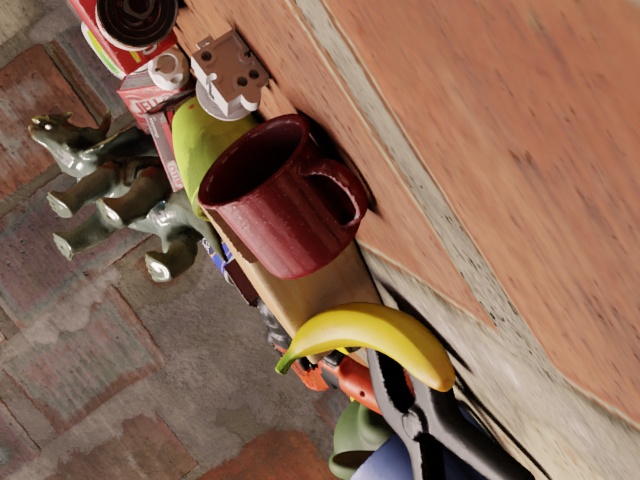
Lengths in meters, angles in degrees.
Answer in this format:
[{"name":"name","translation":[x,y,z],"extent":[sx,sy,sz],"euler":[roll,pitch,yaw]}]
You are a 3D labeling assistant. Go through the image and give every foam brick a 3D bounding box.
[{"name":"foam brick","translation":[-0.055,0.030,1.131],"extent":[0.051,0.078,0.053],"euler":[56,-178,8]}]

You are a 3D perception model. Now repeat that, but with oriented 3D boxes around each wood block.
[{"name":"wood block","translation":[-0.021,0.015,0.949],"extent":[0.091,0.090,0.206],"euler":[50,172,31]}]

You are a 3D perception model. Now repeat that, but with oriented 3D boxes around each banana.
[{"name":"banana","translation":[0.041,0.086,0.885],"extent":[0.037,0.069,0.198],"euler":[19,166,-40]}]

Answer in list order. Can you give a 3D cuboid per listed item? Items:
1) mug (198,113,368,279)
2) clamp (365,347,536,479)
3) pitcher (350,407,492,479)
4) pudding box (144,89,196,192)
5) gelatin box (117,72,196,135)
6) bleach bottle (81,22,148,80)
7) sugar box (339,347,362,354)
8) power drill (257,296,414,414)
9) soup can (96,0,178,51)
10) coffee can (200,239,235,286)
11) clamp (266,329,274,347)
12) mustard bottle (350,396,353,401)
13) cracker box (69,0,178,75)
[{"name":"mug","translation":[-0.015,-0.029,0.733],"extent":[0.117,0.093,0.081],"euler":[-9,130,43]},{"name":"clamp","translation":[0.097,0.150,0.885],"extent":[0.165,0.036,0.210],"euler":[-46,61,53]},{"name":"pitcher","translation":[0.148,0.271,0.971],"extent":[0.243,0.145,0.149],"euler":[48,-176,22]},{"name":"pudding box","translation":[-0.145,-0.112,1.166],"extent":[0.113,0.039,0.090],"euler":[-58,-48,-67]},{"name":"gelatin box","translation":[-0.182,-0.162,1.251],"extent":[0.073,0.089,0.030],"euler":[60,-144,-43]},{"name":"bleach bottle","translation":[-0.229,-0.245,1.249],"extent":[0.102,0.068,0.251],"euler":[55,172,-11]},{"name":"sugar box","translation":[0.021,0.087,1.244],"extent":[0.093,0.048,0.176],"euler":[54,175,5]},{"name":"power drill","translation":[0.028,0.127,1.100],"extent":[0.188,0.057,0.184],"euler":[28,161,34]},{"name":"soup can","translation":[-0.162,-0.201,0.935],"extent":[0.068,0.068,0.102],"euler":[56,175,-14]},{"name":"coffee can","translation":[-0.112,-0.026,1.367],"extent":[0.140,0.102,0.103],"euler":[52,174,25]},{"name":"clamp","translation":[-0.041,0.066,1.338],"extent":[0.039,0.120,0.171],"euler":[15,163,9]},{"name":"mustard bottle","translation":[0.091,0.240,1.493],"extent":[0.096,0.058,0.192],"euler":[52,176,-39]},{"name":"cracker box","translation":[-0.239,-0.281,1.064],"extent":[0.214,0.072,0.164],"euler":[49,172,47]}]
